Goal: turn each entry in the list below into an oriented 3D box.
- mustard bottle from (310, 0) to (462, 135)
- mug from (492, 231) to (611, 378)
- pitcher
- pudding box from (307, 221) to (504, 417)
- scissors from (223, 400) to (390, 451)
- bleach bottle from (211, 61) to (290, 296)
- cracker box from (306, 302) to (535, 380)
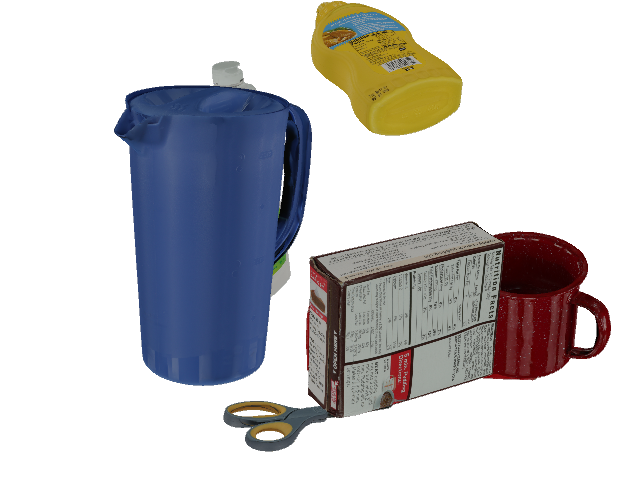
[{"bbox_3d":[0.045,-0.173,0.999,0.096,0.058,0.192,-19,45,-18],"label":"mustard bottle"},{"bbox_3d":[0.164,0.054,0.810,0.117,0.081,0.093,17,37,32],"label":"mug"},{"bbox_3d":[-0.088,-0.008,0.909,0.149,0.243,0.145,4,19,2],"label":"pitcher"},{"bbox_3d":[0.049,0.044,0.610,0.113,0.090,0.039,-13,27,-28],"label":"pudding box"},{"bbox_3d":[-0.006,0.204,1.190,0.201,0.016,0.096,3,23,-11],"label":"scissors"},{"bbox_3d":[-0.087,-0.059,1.115,0.068,0.251,0.102,9,28,29],"label":"bleach bottle"},{"bbox_3d":[0.099,0.074,1.049,0.214,0.072,0.164,2,17,5],"label":"cracker box"}]
